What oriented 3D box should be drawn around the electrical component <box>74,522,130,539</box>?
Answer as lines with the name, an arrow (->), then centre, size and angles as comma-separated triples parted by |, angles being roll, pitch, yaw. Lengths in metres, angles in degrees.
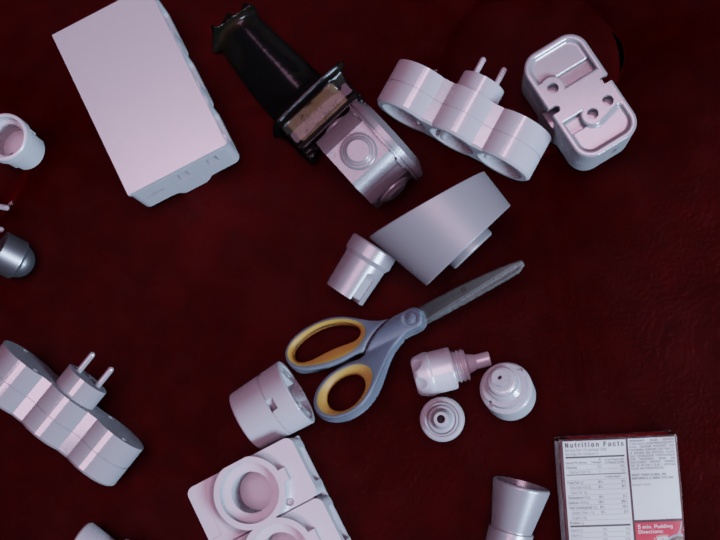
electrical component -> -0.197, 0.229, 0.842 | 0.055, 0.045, 0.045 | 22, 85, 8

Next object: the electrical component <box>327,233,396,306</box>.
electrical component -> 0.000, 0.000, 0.858 | 0.040, 0.040, 0.046 | 33, 91, 9

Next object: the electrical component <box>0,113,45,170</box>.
electrical component -> -0.288, -0.105, 0.897 | 0.040, 0.046, 0.040 | -1, 82, 5

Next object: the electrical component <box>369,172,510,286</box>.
electrical component -> 0.065, -0.036, 0.829 | 0.099, 0.099, 0.064 | -43, 87, -2

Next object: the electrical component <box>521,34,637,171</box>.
electrical component -> 0.171, -0.130, 0.849 | 0.054, 0.059, 0.095 | -31, 80, 1

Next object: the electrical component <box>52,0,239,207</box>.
electrical component -> -0.173, -0.139, 0.883 | 0.089, 0.061, 0.150 | -27, 80, 1

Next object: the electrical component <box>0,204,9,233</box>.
electrical component -> -0.332, -0.049, 0.894 | 0.079, 0.044, 0.077 | 10, 83, 7

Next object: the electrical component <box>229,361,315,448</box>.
electrical component -> -0.070, 0.107, 0.843 | 0.047, 0.055, 0.055 | -31, 80, 4

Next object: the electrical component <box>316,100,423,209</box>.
electrical component -> 0.008, -0.091, 0.851 | 0.051, 0.080, 0.080 | -43, 80, 4

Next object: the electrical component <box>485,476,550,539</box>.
electrical component -> 0.116, 0.194, 0.819 | 0.044, 0.044, 0.065 | 13, 88, 7

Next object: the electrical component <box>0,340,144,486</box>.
electrical component -> -0.226, 0.100, 0.849 | 0.138, 0.052, 0.073 | 39, 87, -4

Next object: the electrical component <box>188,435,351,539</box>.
electrical component -> -0.057, 0.214, 0.822 | 0.089, 0.061, 0.150 | -28, 80, 1

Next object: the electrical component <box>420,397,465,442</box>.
electrical component -> 0.063, 0.114, 0.824 | 0.035, 0.061, 0.035 | -1, 82, 5

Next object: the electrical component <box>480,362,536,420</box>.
electrical component -> 0.111, 0.090, 0.818 | 0.040, 0.078, 0.040 | -4, 72, 13

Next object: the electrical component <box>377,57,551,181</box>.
electrical component -> 0.091, -0.135, 0.861 | 0.138, 0.052, 0.073 | 28, 86, 9

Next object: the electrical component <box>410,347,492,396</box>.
electrical component -> 0.072, 0.077, 0.843 | 0.061, 0.035, 0.035 | -14, 81, 1
